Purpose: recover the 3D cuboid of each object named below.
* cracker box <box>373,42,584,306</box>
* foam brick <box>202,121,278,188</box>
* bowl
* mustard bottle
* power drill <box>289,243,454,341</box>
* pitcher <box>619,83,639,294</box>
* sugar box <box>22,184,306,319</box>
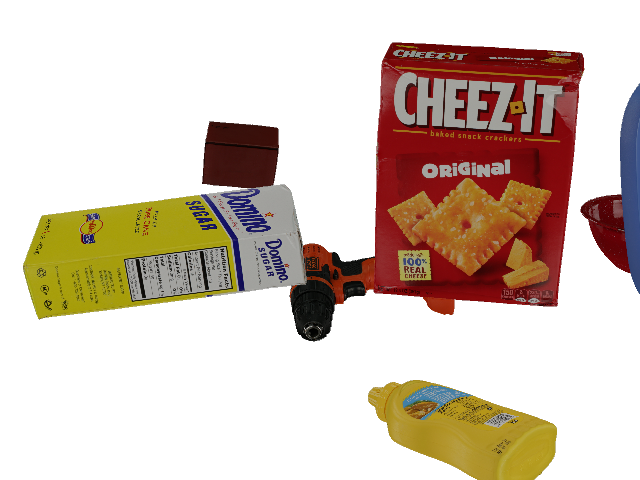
[{"bbox_3d":[0.132,-0.054,0.915,0.164,0.214,0.072,5,24,10],"label":"cracker box"},{"bbox_3d":[-0.085,-0.091,1.140,0.078,0.051,0.053,5,31,-3],"label":"foam brick"},{"bbox_3d":[0.337,-0.001,1.052,0.162,0.055,0.162,0,17,0],"label":"bowl"},{"bbox_3d":[0.122,0.177,1.025,0.192,0.058,0.096,16,24,42],"label":"mustard bottle"},{"bbox_3d":[0.058,0.055,1.235,0.187,0.057,0.184,-2,28,0],"label":"power drill"},{"bbox_3d":[0.249,-0.005,0.606,0.149,0.243,0.144,0,22,17],"label":"pitcher"},{"bbox_3d":[-0.101,0.005,0.714,0.176,0.048,0.093,-10,24,-3],"label":"sugar box"}]
